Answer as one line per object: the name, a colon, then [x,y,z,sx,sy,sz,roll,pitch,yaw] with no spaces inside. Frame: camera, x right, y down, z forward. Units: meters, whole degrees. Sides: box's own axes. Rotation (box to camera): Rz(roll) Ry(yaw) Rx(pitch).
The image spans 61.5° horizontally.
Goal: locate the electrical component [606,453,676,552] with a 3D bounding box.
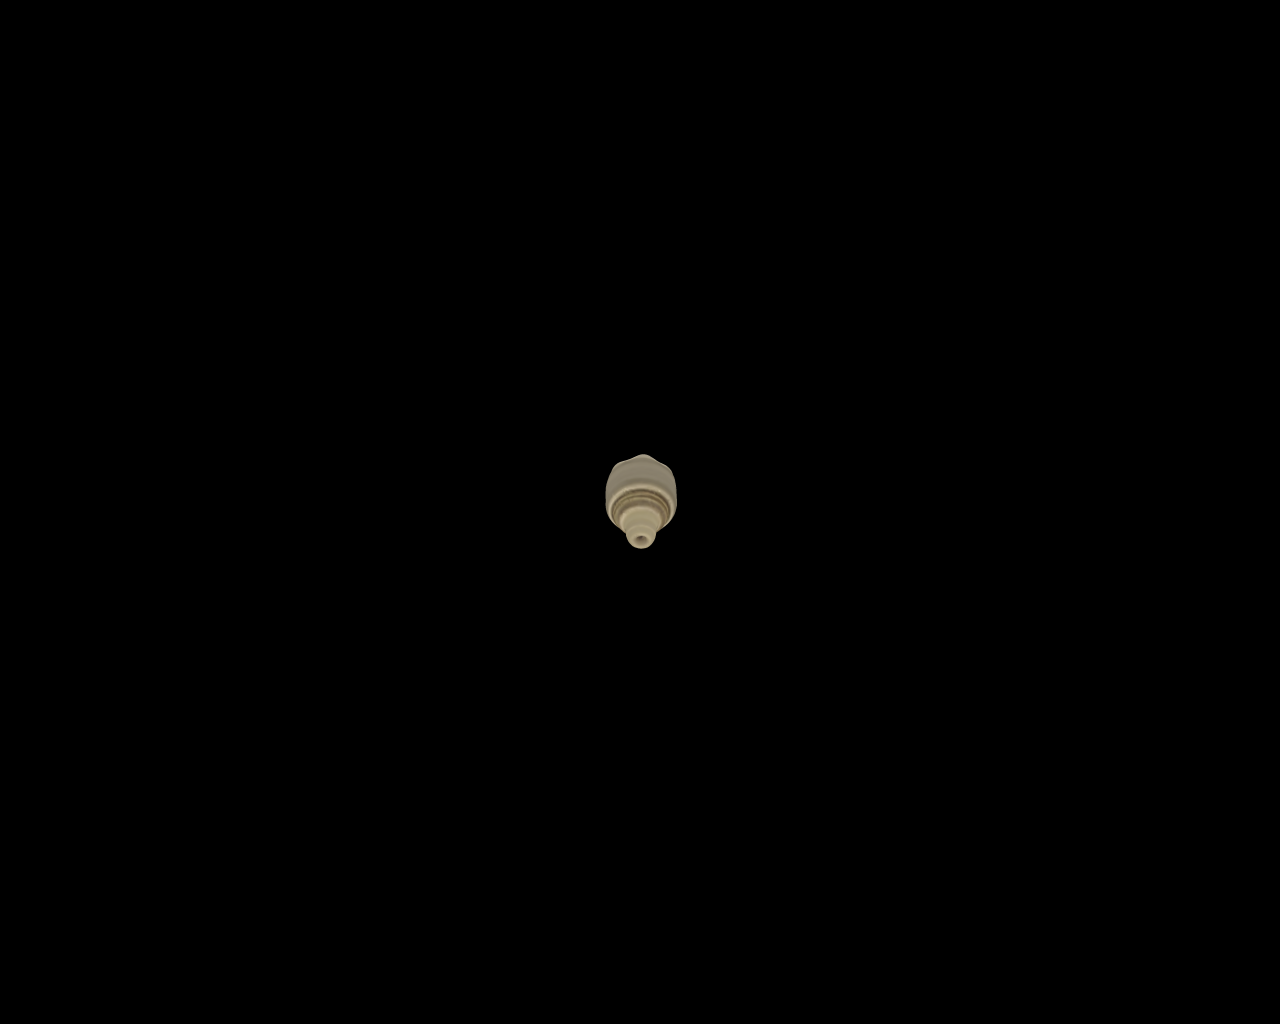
electrical component: [0.001,-0.003,0.650,0.043,0.043,0.062,0,41,0]
